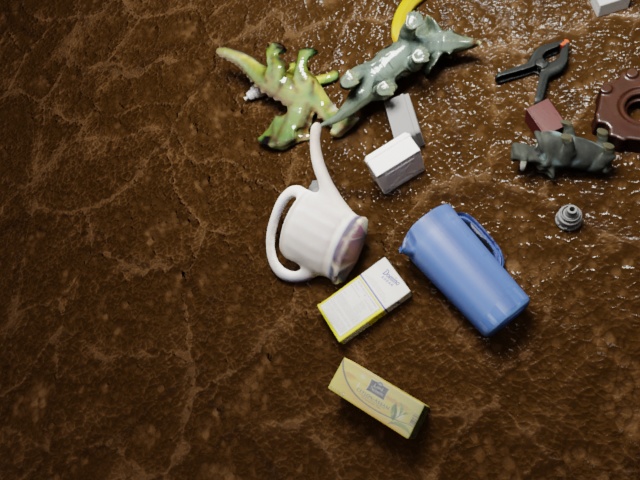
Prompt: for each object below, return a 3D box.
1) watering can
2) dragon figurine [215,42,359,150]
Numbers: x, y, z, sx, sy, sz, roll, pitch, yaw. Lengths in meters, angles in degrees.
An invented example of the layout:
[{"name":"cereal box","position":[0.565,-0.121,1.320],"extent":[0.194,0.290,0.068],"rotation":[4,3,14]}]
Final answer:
[{"name":"watering can","position":[0.003,-0.055,1.091],"extent":[0.226,0.104,0.344],"rotation":[26,105,21]},{"name":"dragon figurine","position":[-0.094,-0.344,1.269],"extent":[0.411,0.121,0.244],"rotation":[11,83,16]}]
